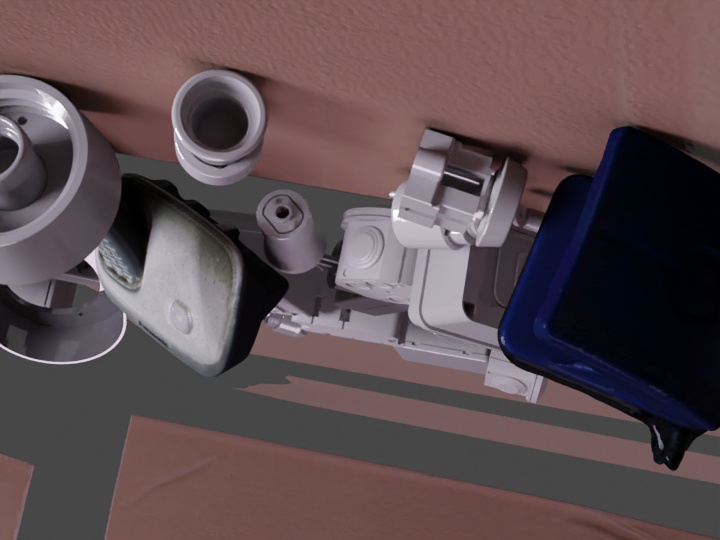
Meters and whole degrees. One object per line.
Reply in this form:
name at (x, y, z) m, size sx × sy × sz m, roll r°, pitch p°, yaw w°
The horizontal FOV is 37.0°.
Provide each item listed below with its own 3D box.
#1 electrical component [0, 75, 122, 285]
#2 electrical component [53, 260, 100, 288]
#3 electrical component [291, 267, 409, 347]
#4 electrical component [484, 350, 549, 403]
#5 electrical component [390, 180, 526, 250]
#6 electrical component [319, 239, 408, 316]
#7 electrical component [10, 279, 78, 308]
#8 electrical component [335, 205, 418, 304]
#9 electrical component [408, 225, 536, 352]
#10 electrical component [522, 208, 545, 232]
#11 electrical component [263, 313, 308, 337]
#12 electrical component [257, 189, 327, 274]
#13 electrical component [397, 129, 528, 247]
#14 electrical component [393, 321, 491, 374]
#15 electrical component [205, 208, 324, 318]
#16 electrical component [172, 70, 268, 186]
electrical component at (-0.188, -0.052, 0.574) m, size 0.108 × 0.108 × 0.060 m, roll 10°, pitch 162°, yaw 6°
electrical component at (-0.252, -0.010, 0.984) m, size 0.083 × 0.047 × 0.075 m, roll 11°, pitch 169°, yaw 0°
electrical component at (-0.004, 0.026, 0.896) m, size 0.089 × 0.055 × 0.050 m, roll 9°, pitch 168°, yaw 13°
electrical component at (0.138, 0.068, 0.905) m, size 0.051 × 0.080 × 0.080 m, roll 15°, pitch 169°, yaw 10°
electrical component at (0.054, -0.031, 0.597) m, size 0.078 × 0.040 × 0.040 m, roll 3°, pitch 166°, yaw 35°
electrical component at (0.000, 0.000, 0.785) m, size 0.076 × 0.047 × 0.083 m, roll 16°, pitch 168°, yaw -21°
electrical component at (-0.311, 0.015, 1.037) m, size 0.062 × 0.096 × 0.061 m, roll 10°, pitch 169°, yaw 9°
electrical component at (0.024, -0.009, 0.706) m, size 0.080 × 0.051 × 0.080 m, roll 11°, pitch 169°, yaw 2°
electrical component at (0.092, 0.009, 0.661) m, size 0.113 × 0.078 × 0.057 m, roll 18°, pitch 164°, yaw -29°
electrical component at (0.120, -0.021, 0.599) m, size 0.061 × 0.035 × 0.035 m, roll 16°, pitch 168°, yaw -10°
electrical component at (-0.080, 0.042, 1.080) m, size 0.062 × 0.043 × 0.043 m, roll 17°, pitch 168°, yaw -17°
electrical component at (-0.047, -0.027, 0.716) m, size 0.044 × 0.044 × 0.065 m, roll 10°, pitch 164°, yaw 7°
electrical component at (0.052, -0.040, 0.546) m, size 0.055 × 0.048 × 0.066 m, roll 19°, pitch 169°, yaw 2°
electrical component at (0.082, 0.061, 1.001) m, size 0.100 × 0.048 × 0.099 m, roll 9°, pitch 168°, yaw 11°
electrical component at (-0.096, -0.005, 0.831) m, size 0.109 × 0.056 × 0.109 m, roll 8°, pitch 168°, yaw 18°
electrical component at (-0.069, -0.068, 0.525) m, size 0.045 × 0.045 × 0.055 m, roll 13°, pitch 169°, yaw -6°
